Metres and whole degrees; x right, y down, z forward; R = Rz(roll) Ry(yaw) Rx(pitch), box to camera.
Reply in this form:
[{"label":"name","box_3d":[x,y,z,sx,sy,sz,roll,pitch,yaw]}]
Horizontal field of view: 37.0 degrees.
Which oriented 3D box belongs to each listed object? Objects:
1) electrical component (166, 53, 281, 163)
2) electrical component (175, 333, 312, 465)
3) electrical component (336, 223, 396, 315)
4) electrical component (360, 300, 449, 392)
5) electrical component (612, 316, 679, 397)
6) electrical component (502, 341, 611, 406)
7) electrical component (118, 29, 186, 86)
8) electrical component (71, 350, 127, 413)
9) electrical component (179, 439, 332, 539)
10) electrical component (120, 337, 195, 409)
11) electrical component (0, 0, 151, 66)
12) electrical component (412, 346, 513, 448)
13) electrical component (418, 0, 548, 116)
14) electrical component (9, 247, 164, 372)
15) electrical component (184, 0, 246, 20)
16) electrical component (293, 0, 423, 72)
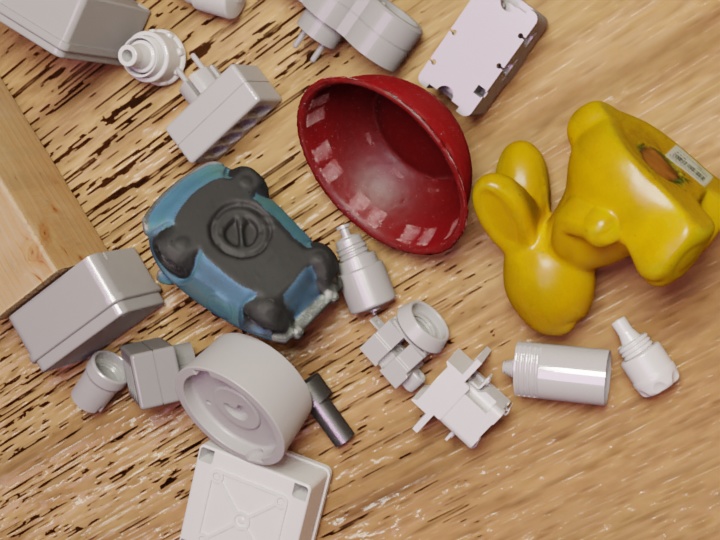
[{"label":"electrical component","box_3d":[-0.124,-0.144,0.894,0.083,0.047,0.075,-39,84,21]},{"label":"electrical component","box_3d":[-0.090,0.100,0.881,0.108,0.060,0.108,24,141,21]},{"label":"electrical component","box_3d":[0.000,0.000,0.877,0.040,0.040,0.078,-21,91,21]},{"label":"electrical component","box_3d":[0.039,0.057,0.870,0.066,0.048,0.055,48,118,7]},{"label":"electrical component","box_3d":[0.213,0.064,0.815,0.035,0.035,0.061,-35,84,21]},{"label":"electrical component","box_3d":[0.151,0.079,0.834,0.081,0.043,0.043,4,100,19]},{"label":"electrical component","box_3d":[-0.179,-0.178,0.899,0.048,0.062,0.048,3,100,19]},{"label":"electrical component","box_3d":[-0.236,0.102,0.978,0.040,0.040,0.046,44,115,8]},{"label":"electrical component","box_3d":[-0.092,0.208,0.934,0.109,0.056,0.108,18,104,16]},{"label":"electrical component","box_3d":[-0.163,0.084,0.935,0.076,0.083,0.047,-12,96,-18]},{"label":"electrical component","box_3d":[-0.250,-0.221,0.893,0.109,0.109,0.056,32,105,12]},{"label":"electrical component","box_3d":[0.084,0.104,0.864,0.064,0.042,0.081,42,110,5]},{"label":"electrical component","box_3d":[0.094,-0.165,0.808,0.050,0.056,0.089,39,109,10]},{"label":"electrical component","box_3d":[-0.239,0.035,0.947,0.113,0.078,0.057,-34,84,21]},{"label":"electrical component","box_3d":[-0.129,-0.234,0.884,0.078,0.040,0.040,20,105,16]},{"label":"electrical component","box_3d":[-0.025,-0.199,0.847,0.138,0.052,0.073,41,109,9]}]
